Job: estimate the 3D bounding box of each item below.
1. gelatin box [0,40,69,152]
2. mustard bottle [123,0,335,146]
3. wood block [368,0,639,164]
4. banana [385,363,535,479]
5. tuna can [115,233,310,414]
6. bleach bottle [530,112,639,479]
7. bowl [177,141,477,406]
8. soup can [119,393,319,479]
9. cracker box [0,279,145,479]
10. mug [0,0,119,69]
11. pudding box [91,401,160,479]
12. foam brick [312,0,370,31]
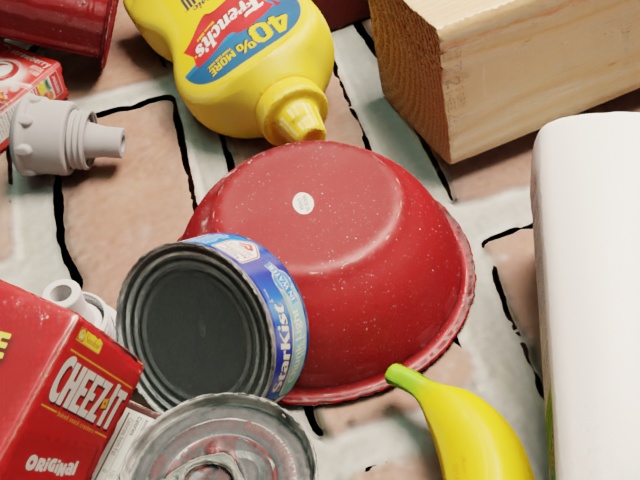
[{"bbox_3d":[-0.213,-0.093,0.659,0.089,0.030,0.073,24,54,26],"label":"gelatin box"},{"bbox_3d":[-0.046,-0.115,0.638,0.096,0.058,0.192,-33,51,-1],"label":"mustard bottle"},{"bbox_3d":[0.140,-0.134,0.604,0.206,0.090,0.091,-23,41,-12],"label":"wood block"},{"bbox_3d":[0.051,0.132,0.416,0.070,0.037,0.197,-10,42,23],"label":"banana"},{"bbox_3d":[-0.048,0.040,0.475,0.086,0.086,0.033,23,21,26],"label":"tuna can"},{"bbox_3d":[0.119,0.070,0.433,0.068,0.102,0.250,-3,52,16],"label":"bleach bottle"},{"bbox_3d":[-0.003,0.001,0.530,0.162,0.055,0.162,-4,46,4],"label":"bowl"},{"bbox_3d":[-0.030,0.113,0.393,0.068,0.102,0.068,-3,46,3],"label":"soup can"},{"bbox_3d":[-0.188,0.106,0.397,0.164,0.072,0.213,19,73,22],"label":"cracker box"},{"bbox_3d":[-0.164,-0.170,0.665,0.081,0.093,0.117,11,56,-11],"label":"mug"},{"bbox_3d":[-0.113,0.102,0.442,0.114,0.039,0.090,19,71,20],"label":"pudding box"},{"bbox_3d":[-0.003,-0.179,0.701,0.053,0.051,0.078,-22,49,-15],"label":"foam brick"}]
